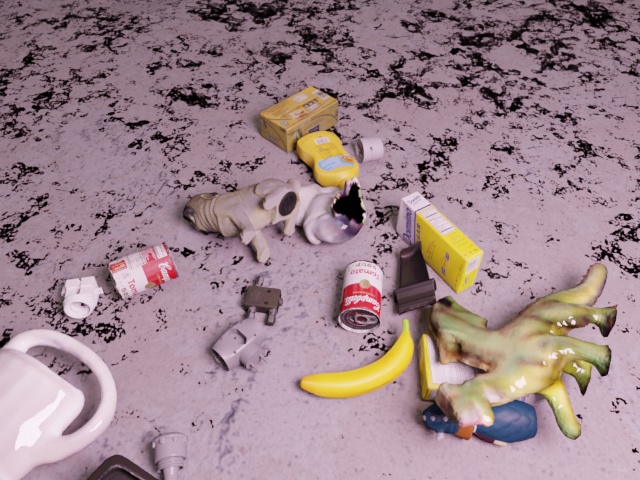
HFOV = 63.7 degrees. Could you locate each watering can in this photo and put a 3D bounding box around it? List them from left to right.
[{"bbox_3d":[-0.451,0.209,0.705,0.349,0.101,0.229,21,51,16],"label":"watering can"}]

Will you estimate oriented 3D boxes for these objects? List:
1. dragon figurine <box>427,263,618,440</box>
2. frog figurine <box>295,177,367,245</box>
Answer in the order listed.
[{"bbox_3d":[0.281,0.128,0.751,0.244,0.119,0.418,16,37,22],"label":"dragon figurine"},{"bbox_3d":[0.003,-0.049,0.983,0.158,0.121,0.140,-12,45,39],"label":"frog figurine"}]
